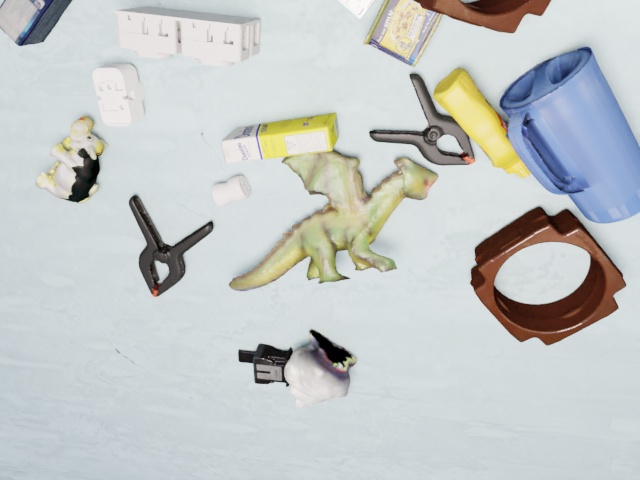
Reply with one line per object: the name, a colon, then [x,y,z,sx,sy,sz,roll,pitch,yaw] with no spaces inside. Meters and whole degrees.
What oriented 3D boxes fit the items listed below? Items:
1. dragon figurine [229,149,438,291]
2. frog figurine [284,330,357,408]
dragon figurine: [0.003,-0.045,0.892,0.409,0.123,0.242,-10,96,13]
frog figurine: [-0.013,0.281,1.022,0.136,0.125,0.158,25,107,-24]
